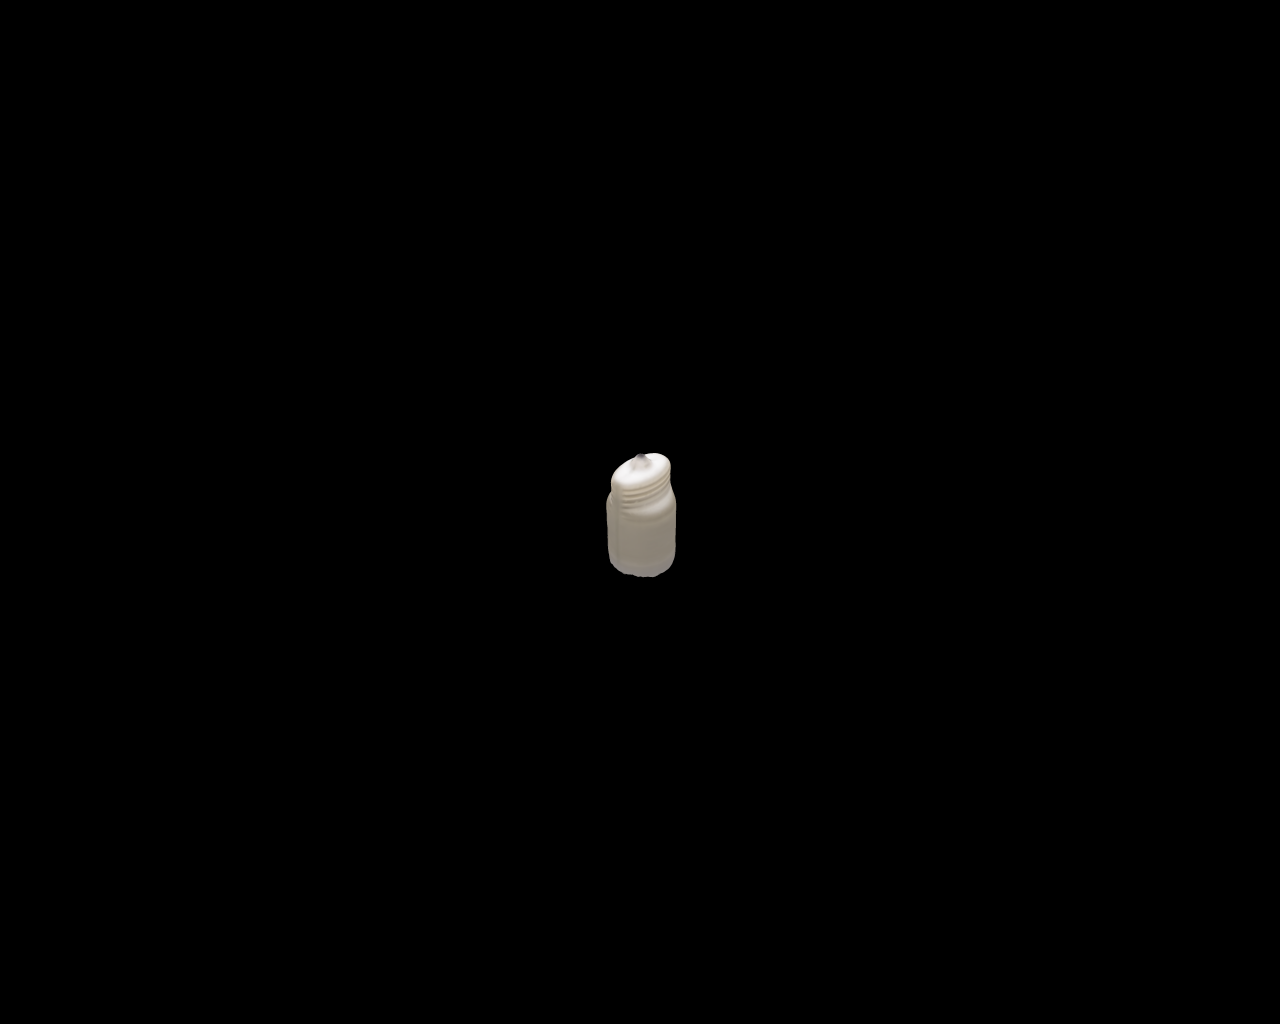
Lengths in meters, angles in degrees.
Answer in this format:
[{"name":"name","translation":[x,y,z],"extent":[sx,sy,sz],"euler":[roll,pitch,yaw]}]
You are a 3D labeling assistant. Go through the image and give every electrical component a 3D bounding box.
[{"name":"electrical component","translation":[0.001,-0.003,0.650],"extent":[0.043,0.080,0.043],"euler":[0,38,0]}]
